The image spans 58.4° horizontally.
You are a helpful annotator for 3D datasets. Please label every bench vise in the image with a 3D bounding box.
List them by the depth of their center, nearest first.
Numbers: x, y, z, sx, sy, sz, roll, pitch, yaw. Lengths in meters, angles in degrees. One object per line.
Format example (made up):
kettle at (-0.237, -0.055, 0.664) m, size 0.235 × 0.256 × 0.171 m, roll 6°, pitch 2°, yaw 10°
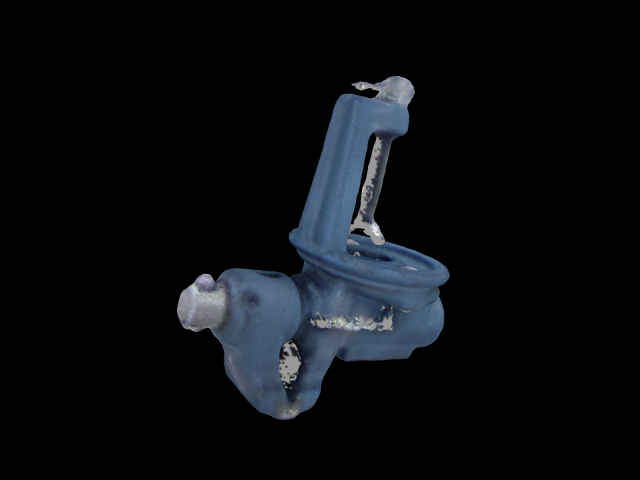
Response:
bench vise at (0.013, 0.004, 0.393) m, size 0.121 × 0.220 × 0.208 m, roll 15°, pitch 24°, yaw 36°
